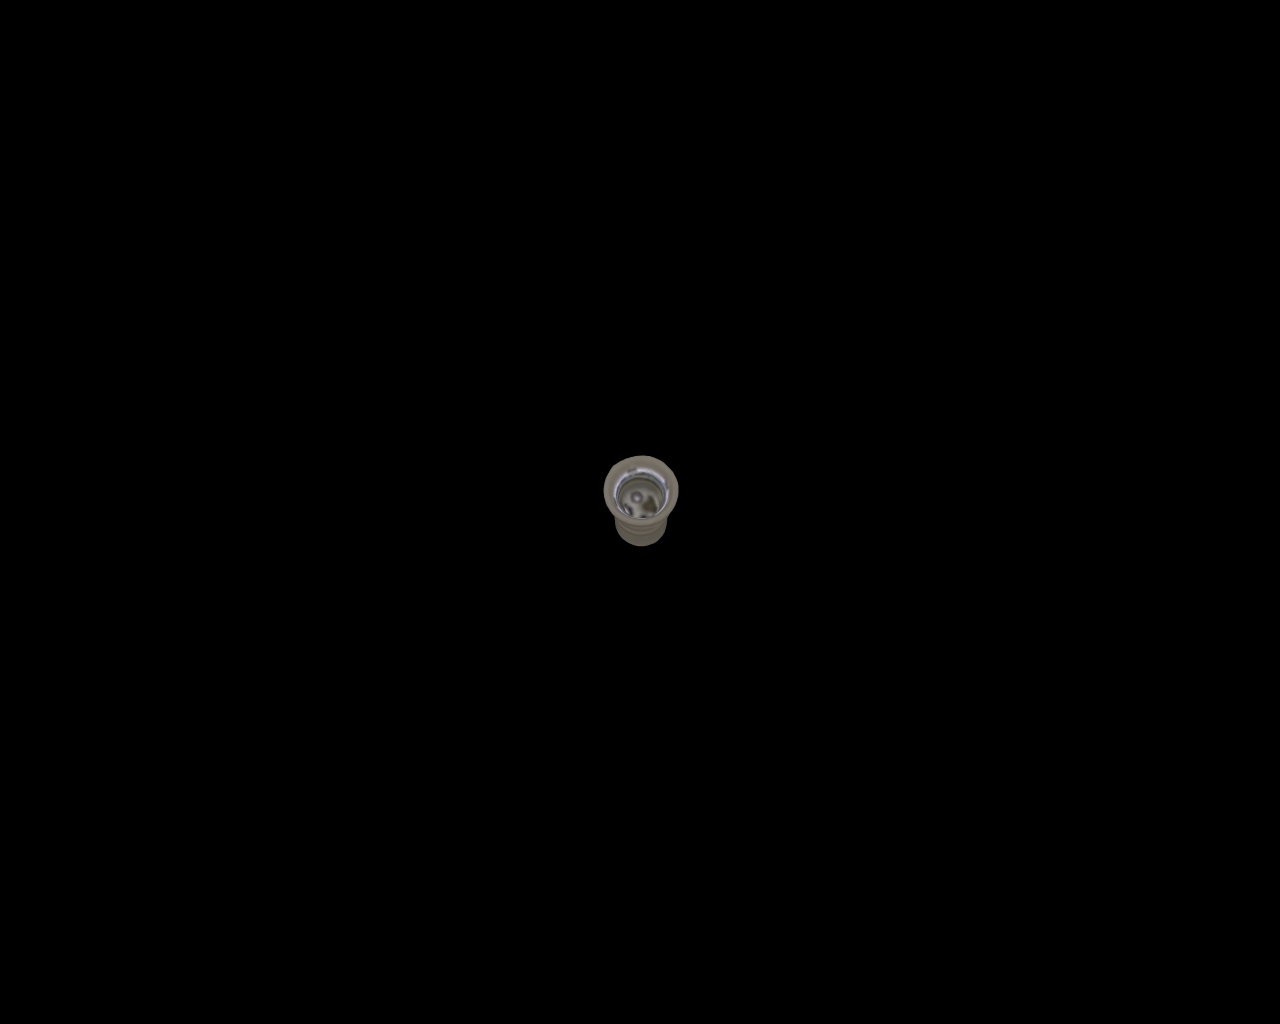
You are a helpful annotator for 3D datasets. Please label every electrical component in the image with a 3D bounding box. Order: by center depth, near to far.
[{"bbox_3d":[0.001,-0.003,0.650,0.044,0.044,0.065,0,-19,0],"label":"electrical component"}]
